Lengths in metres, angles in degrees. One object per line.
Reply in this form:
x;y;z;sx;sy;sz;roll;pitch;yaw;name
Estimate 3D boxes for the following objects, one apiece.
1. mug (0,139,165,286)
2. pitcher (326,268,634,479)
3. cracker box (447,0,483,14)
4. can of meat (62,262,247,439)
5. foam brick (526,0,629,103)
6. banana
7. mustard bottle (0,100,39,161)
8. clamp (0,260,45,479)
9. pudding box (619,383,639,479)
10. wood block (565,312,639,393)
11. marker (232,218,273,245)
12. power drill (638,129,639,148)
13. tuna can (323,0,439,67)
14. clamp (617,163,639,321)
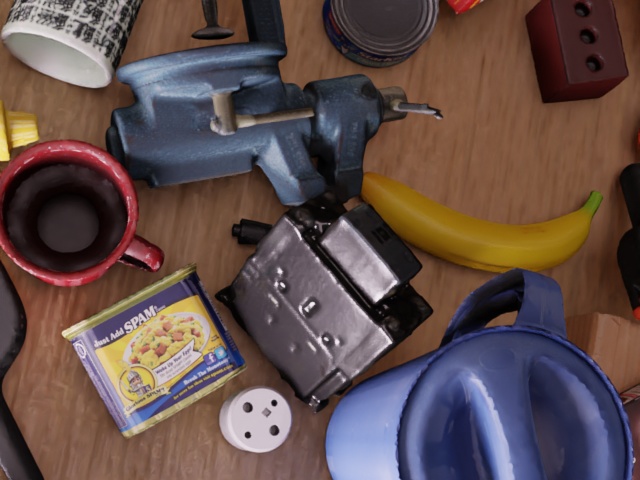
-0.160;-0.008;0.723;0.117;0.082;0.093;23;76;-7;mug
0.083;0.120;0.669;0.149;0.243;0.145;-29;87;-15;pitcher
0.196;-0.266;0.786;0.213;0.164;0.072;-33;88;-25;cracker box
-0.111;0.076;0.733;0.102;0.057;0.084;-29;90;-15;can of meat
0.201;-0.153;0.841;0.053;0.051;0.078;-9;83;-13;foam brick
0.123;-0.009;0.810;0.197;0.037;0.069;5;63;-12;banana
-0.283;-0.065;0.699;0.191;0.096;0.058;-6;81;-13;mustard bottle
-0.239;0.091;0.712;0.164;0.036;0.210;14;77;-10;clamp
0.238;0.147;0.711;0.090;0.039;0.113;-24;87;-16;pudding box
0.202;0.165;0.767;0.090;0.090;0.206;15;77;-10;wood block
-0.005;0.001;0.788;0.121;0.020;0.020;8;79;-11;marker
0.329;-0.161;0.841;0.184;0.057;0.187;-16;103;-17;power drill
0.046;-0.177;0.821;0.086;0.034;0.086;2;80;-12;tuna can
0.266;0.019;0.795;0.120;0.039;0.171;36;38;-5;clamp
